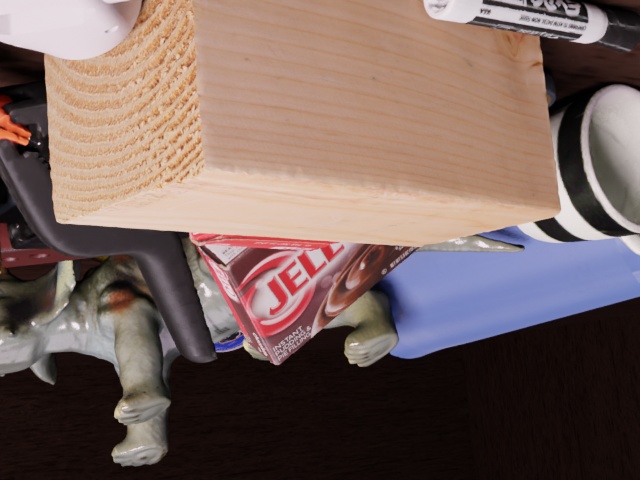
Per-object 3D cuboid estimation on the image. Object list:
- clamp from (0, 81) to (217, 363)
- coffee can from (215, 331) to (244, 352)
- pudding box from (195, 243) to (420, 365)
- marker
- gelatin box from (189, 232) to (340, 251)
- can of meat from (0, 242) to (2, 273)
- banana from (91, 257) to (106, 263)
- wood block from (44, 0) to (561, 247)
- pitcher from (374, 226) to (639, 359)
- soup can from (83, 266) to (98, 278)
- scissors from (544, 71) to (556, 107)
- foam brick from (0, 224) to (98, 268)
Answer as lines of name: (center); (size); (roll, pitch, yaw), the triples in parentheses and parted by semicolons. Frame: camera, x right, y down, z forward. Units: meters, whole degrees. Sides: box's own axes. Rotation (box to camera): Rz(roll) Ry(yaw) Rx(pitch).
clamp: (-0.085, -0.016, 0.536); (0.209, 0.165, 0.036); (15, -164, -47)
coffee can: (-0.112, 0.048, 0.968); (0.103, 0.103, 0.140); (-8, 171, 13)
pudding box: (-0.004, 0.001, 0.571); (0.113, 0.039, 0.090); (-41, 142, -15)
marker: (0.095, -0.095, 0.450); (0.120, 0.020, 0.020); (1, 169, -36)
gelatin box: (-0.027, -0.041, 0.496); (0.073, 0.089, 0.030); (3, 167, -45)
can of meat: (-0.202, -0.018, 0.554); (0.057, 0.084, 0.102); (0, 170, -31)
banana: (-0.110, -0.007, 0.850); (0.198, 0.037, 0.069); (-6, -170, 14)
wood block: (0.001, -0.052, 0.438); (0.090, 0.091, 0.205); (-14, 168, 43)
pitcher: (0.149, -0.005, 0.769); (0.243, 0.149, 0.144); (-17, 150, 39)
soup can: (-0.135, 0.050, 0.864); (0.102, 0.068, 0.068); (-5, 171, 14)
scissors: (0.101, -0.068, 0.636); (0.096, 0.016, 0.201); (-9, 171, 20)
foam brick: (-0.183, -0.014, 0.695); (0.078, 0.051, 0.053); (-7, 171, 10)
